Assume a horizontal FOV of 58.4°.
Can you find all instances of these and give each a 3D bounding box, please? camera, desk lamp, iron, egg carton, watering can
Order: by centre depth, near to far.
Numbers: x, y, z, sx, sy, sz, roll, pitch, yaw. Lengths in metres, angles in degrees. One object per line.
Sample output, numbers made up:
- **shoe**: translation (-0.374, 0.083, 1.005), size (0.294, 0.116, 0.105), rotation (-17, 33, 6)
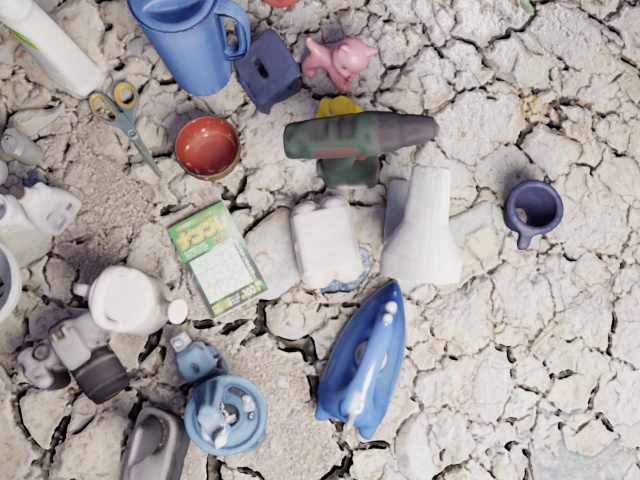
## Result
- **watering can**: translation (-0.290, 0.090, 0.874), size (0.173, 0.194, 0.101), rotation (-10, 79, -2)
- **iron**: translation (0.080, 0.173, 0.886), size (0.118, 0.141, 0.258), rotation (20, 79, 4)
- **desk lamp**: translation (0.152, -0.021, 0.887), size (0.118, 0.213, 0.203), rotation (5, 79, 1)
- **camera**: translation (-0.378, 0.197, 0.900), size (0.143, 0.101, 0.137), rotation (-36, 81, -7)
- **egg carton**: translation (0.009, 0.003, 0.955), size (0.107, 0.069, 0.150), rotation (-12, 79, -2)

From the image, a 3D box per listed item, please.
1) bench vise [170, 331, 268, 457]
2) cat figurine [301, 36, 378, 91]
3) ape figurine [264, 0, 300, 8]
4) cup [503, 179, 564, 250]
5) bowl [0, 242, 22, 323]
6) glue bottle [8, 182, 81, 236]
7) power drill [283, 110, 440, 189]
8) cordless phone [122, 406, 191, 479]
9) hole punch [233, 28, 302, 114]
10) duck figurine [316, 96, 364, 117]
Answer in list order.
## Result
- **bench vise**: translation (-0.167, 0.234, 0.833), size (0.207, 0.220, 0.121), rotation (37, 81, 7)
- **cat figurine**: translation (0.032, -0.320, 0.995), size (0.127, 0.118, 0.067), rotation (22, 80, 4)
- **ape figurine**: translation (-0.074, -0.472, 1.037), size (0.076, 0.092, 0.078), rotation (-8, 79, -1)
- **cup**: translation (0.339, -0.032, 0.951), size (0.091, 0.095, 0.118), rotation (18, 79, 4)
- **bowl**: translation (-0.559, 0.077, 0.936), size (0.167, 0.075, 0.167), rotation (0, 79, 0)
- **glue bottle**: translation (-0.446, -0.059, 0.913), size (0.037, 0.173, 0.078), rotation (33, 81, 6)
- **power drill**: translation (0.059, -0.145, 0.914), size (0.229, 0.208, 0.075), rotation (-2, 79, 0)
- **cordless phone**: translation (-0.258, 0.324, 0.832), size (0.094, 0.185, 0.148), rotation (8, 79, 2)
- **hole punch**: translation (-0.093, -0.294, 1.003), size (0.101, 0.091, 0.108), rotation (-31, 80, -6)
- **duck figurine**: translation (0.043, -0.216, 0.990), size (0.104, 0.086, 0.077), rotation (18, 79, 3)
